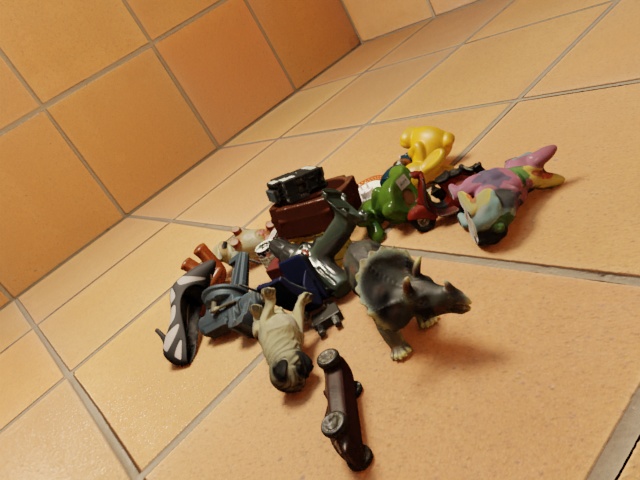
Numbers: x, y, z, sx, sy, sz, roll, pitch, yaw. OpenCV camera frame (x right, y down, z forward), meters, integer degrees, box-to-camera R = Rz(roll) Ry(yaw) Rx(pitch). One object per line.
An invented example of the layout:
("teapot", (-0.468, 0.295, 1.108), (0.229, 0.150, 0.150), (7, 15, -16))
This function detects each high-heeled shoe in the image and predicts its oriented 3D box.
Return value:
("high-heeled shoe", (-0.291, 0.167, 1.257), (0.145, 0.086, 0.248), (27, 77, 35))

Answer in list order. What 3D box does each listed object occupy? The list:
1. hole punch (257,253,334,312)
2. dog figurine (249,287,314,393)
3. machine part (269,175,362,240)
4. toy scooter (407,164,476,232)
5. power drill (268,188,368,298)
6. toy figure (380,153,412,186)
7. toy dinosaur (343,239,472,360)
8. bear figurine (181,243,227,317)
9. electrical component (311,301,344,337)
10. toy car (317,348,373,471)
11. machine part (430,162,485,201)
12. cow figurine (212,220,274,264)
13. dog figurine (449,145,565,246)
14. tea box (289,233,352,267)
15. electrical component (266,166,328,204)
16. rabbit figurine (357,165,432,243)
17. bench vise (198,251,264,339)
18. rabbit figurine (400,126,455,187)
("hole punch", (-0.054, 0.102, 1.097), (0.092, 0.115, 0.142), (-41, 9, -38))
("dog figurine", (-0.075, 0.207, 0.999), (0.121, 0.172, 0.191), (3, 54, -6))
("machine part", (-0.008, -0.081, 1.319), (0.201, 0.087, 0.201), (-13, 17, 21))
("toy scooter", (0.259, -0.105, 1.135), (0.184, 0.135, 0.075), (-25, 23, 12))
("power drill", (-0.002, -0.003, 1.134), (0.232, 0.086, 0.207), (40, 109, 32))
("toy figure", (0.214, -0.186, 1.443), (0.064, 0.057, 0.154), (28, 49, 20))
("toy dinosaur", (0.100, 0.062, 0.929), (0.131, 0.192, 0.405), (-32, 25, -6))
("bear figurine", (-0.330, 0.123, 1.406), (0.120, 0.132, 0.196), (-41, 10, 40))
("electrical component", (0.012, 0.154, 1.062), (0.063, 0.021, 0.094), (-31, 24, 1))
("toy car", (0.030, 0.244, 0.783), (0.053, 0.089, 0.202), (-25, 25, 11))
("machine part", (0.315, -0.127, 1.202), (0.139, 0.084, 0.039), (-23, 56, 38))
("cow figurine", (-0.202, 0.022, 1.475), (0.195, 0.127, 0.085), (-10, 50, 9))
("dog figurine", (0.368, -0.093, 1.024), (0.219, 0.108, 0.192), (-26, 23, 6))
("tea box", (-0.007, 0.024, 1.282), (0.098, 0.068, 0.170), (-43, 27, -28))
("electrical component", (-0.062, -0.130, 1.288), (0.134, 0.058, 0.115), (-24, 15, -15))
("rabbit figurine", (0.153, -0.066, 1.256), (0.159, 0.121, 0.170), (-54, 14, -30))
("bench vise", (-0.188, 0.114, 1.225), (0.223, 0.129, 0.241), (-40, 37, 37))
("rabbit figurine", (0.268, -0.192, 1.361), (0.163, 0.121, 0.173), (17, 66, 48))
